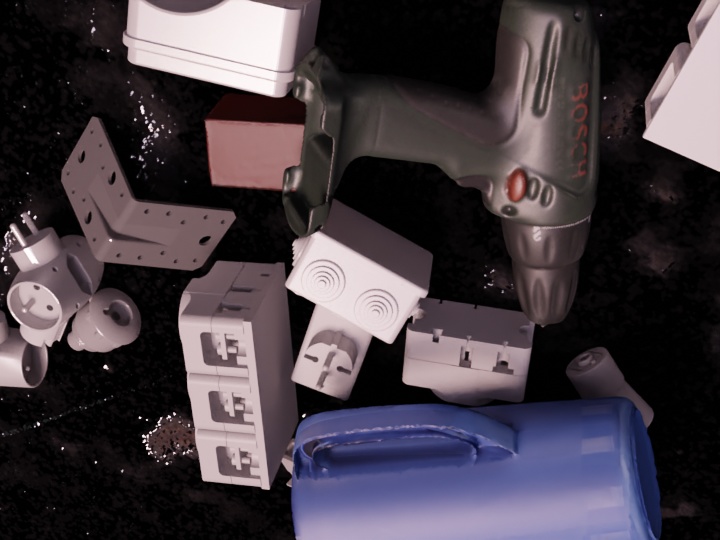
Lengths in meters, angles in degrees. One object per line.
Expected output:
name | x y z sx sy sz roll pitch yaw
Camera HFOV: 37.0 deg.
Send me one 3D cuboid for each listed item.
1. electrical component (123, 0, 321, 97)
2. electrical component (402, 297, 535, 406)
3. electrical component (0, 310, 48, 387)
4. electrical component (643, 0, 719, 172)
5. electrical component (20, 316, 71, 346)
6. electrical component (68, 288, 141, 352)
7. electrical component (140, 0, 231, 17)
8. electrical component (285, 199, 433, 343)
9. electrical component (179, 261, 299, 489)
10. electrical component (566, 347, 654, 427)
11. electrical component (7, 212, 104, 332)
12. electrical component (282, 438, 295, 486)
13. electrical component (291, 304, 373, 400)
electrical component | -0.087 -0.159 0.695 0.113 0.078 0.057 14 118 6
electrical component | 0.080 0.062 0.794 0.089 0.050 0.055 9 120 9
electrical component | -0.307 0.059 0.889 0.077 0.043 0.079 2 119 13
electrical component | 0.281 -0.098 0.650 0.186 0.060 0.105 24 121 0
electrical component | -0.251 0.034 0.865 0.040 0.040 0.046 28 126 -3
electrical component | -0.209 0.046 0.859 0.062 0.048 0.048 -29 109 35
electrical component | -0.096 -0.202 0.612 0.099 0.064 0.099 6 120 10
electrical component | 0.000 0.000 0.752 0.100 0.099 0.048 29 108 -4
electrical component | -0.093 0.078 0.822 0.062 0.089 0.150 3 119 12
electrical component | 0.181 0.090 0.792 0.044 0.044 0.065 -28 105 25
electrical component | -0.239 -0.006 0.817 0.043 0.077 0.079 -17 113 22
electrical component | -0.029 0.158 0.873 0.048 0.066 0.055 11 138 49
electrical component | -0.020 0.060 0.802 0.047 0.075 0.083 21 121 1
